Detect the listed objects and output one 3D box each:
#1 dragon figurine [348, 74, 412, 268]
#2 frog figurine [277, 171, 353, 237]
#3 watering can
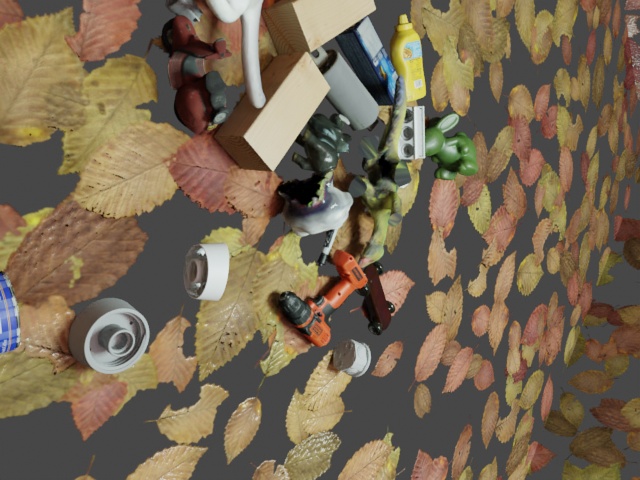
[{"bbox_3d":[0.149,-0.136,1.157,0.122,0.413,0.241,14,-8,11],"label":"dragon figurine"},{"bbox_3d":[0.003,-0.052,1.029,0.137,0.125,0.156,-33,-43,2],"label":"frog figurine"},{"bbox_3d":[-0.125,-0.403,0.809,0.104,0.340,0.230,0,42,19],"label":"watering can"}]
